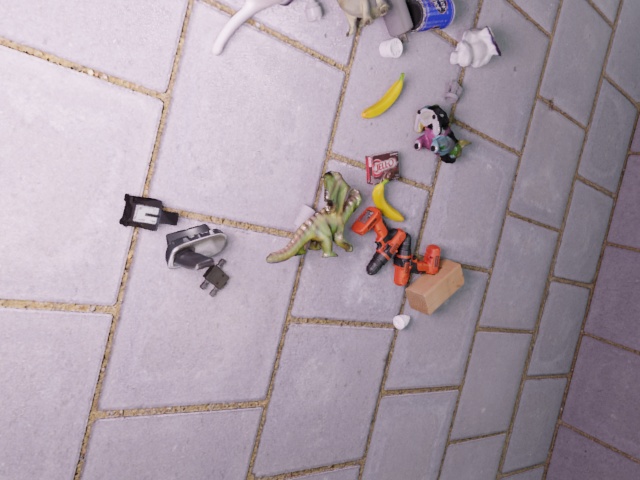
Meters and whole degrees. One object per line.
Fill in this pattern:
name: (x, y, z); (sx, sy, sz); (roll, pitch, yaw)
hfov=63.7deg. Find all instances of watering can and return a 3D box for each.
watering can: (-0.141, -0.596, 1.207); (0.226, 0.105, 0.341); (-19, 140, -51)

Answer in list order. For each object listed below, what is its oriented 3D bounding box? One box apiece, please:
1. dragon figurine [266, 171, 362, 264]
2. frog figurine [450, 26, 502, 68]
dragon figurine: (0.004, -0.071, 1.407); (0.412, 0.122, 0.241); (-10, 110, -57)
frog figurine: (0.514, -0.643, 1.756); (0.159, 0.125, 0.135); (-28, 135, 10)
